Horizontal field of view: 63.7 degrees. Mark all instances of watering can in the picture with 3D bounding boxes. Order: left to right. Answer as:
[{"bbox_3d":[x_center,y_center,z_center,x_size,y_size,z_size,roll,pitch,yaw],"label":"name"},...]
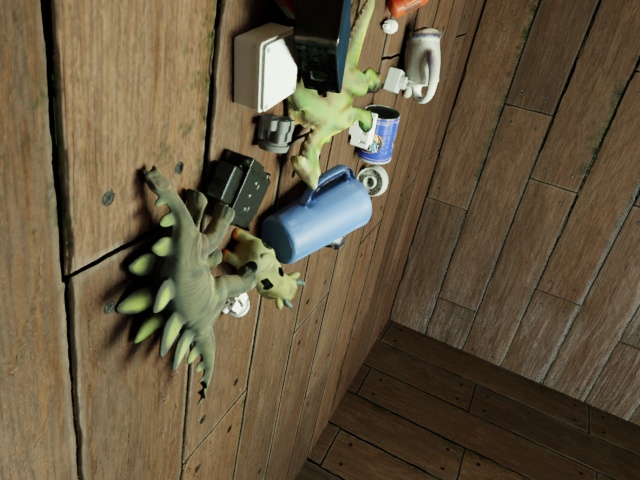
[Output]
[{"bbox_3d":[0.307,-0.542,1.611,0.351,0.104,0.222,-109,-161,-75],"label":"watering can"}]

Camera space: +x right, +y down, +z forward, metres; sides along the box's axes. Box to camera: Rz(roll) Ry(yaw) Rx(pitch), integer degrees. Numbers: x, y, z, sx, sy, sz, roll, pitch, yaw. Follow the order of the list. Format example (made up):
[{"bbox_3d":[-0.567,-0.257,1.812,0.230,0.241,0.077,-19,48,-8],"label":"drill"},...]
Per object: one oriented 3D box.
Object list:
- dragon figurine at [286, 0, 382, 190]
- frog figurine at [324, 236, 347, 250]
[{"bbox_3d":[0.017,-0.306,1.031,0.244,0.122,0.407,-12,112,-60],"label":"dragon figurine"},{"bbox_3d":[0.004,-0.065,1.299,0.140,0.122,0.157,-45,116,-36],"label":"frog figurine"}]
